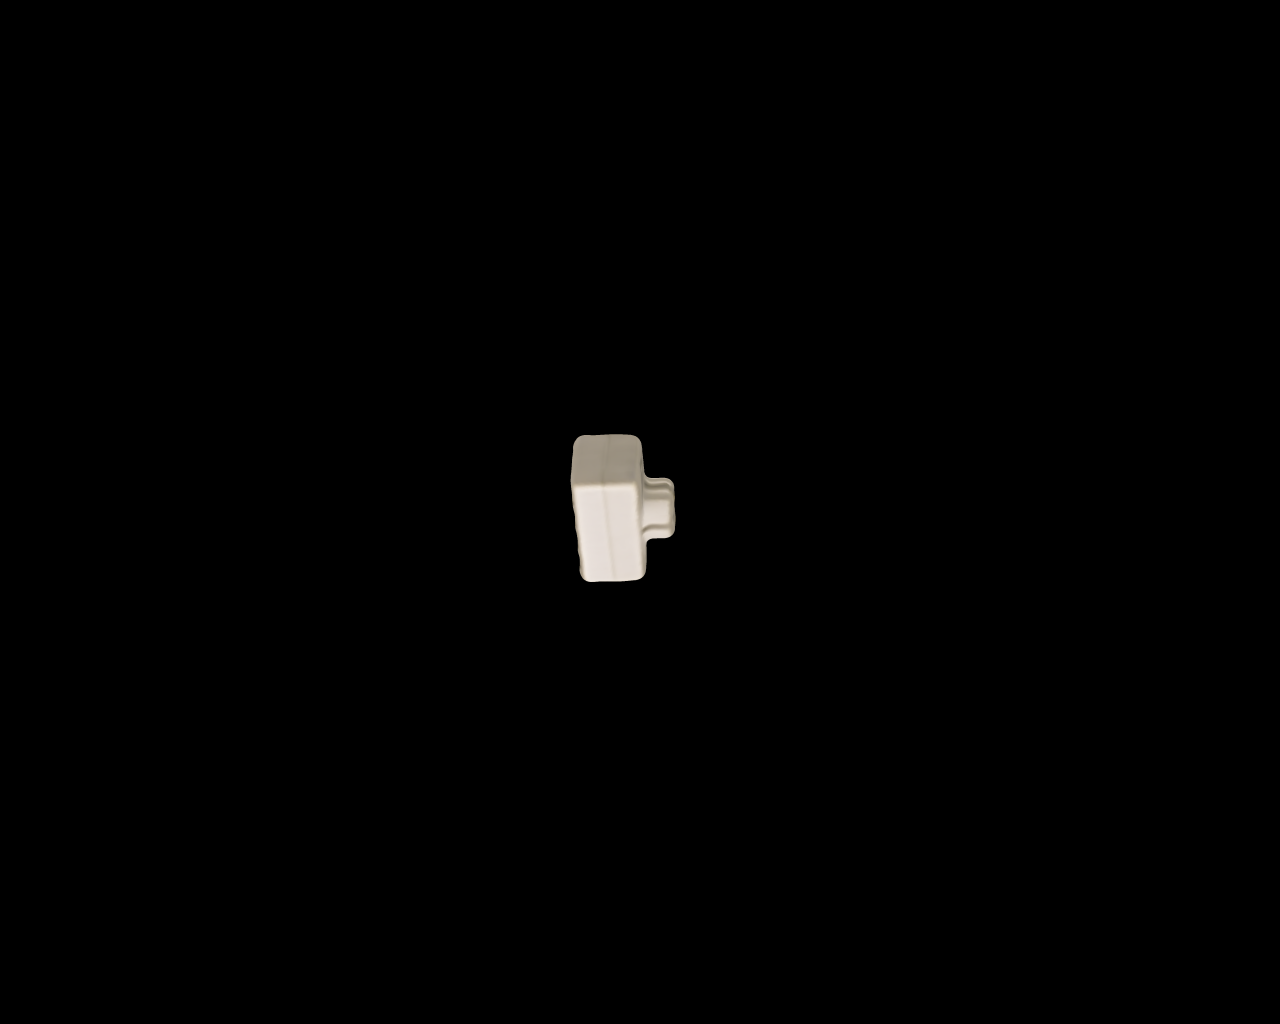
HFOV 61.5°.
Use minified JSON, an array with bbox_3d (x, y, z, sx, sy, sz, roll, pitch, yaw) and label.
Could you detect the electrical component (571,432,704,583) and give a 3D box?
[{"bbox_3d":[0.001,-0.003,0.650,0.076,0.083,0.047,-2,43,2],"label":"electrical component"}]
